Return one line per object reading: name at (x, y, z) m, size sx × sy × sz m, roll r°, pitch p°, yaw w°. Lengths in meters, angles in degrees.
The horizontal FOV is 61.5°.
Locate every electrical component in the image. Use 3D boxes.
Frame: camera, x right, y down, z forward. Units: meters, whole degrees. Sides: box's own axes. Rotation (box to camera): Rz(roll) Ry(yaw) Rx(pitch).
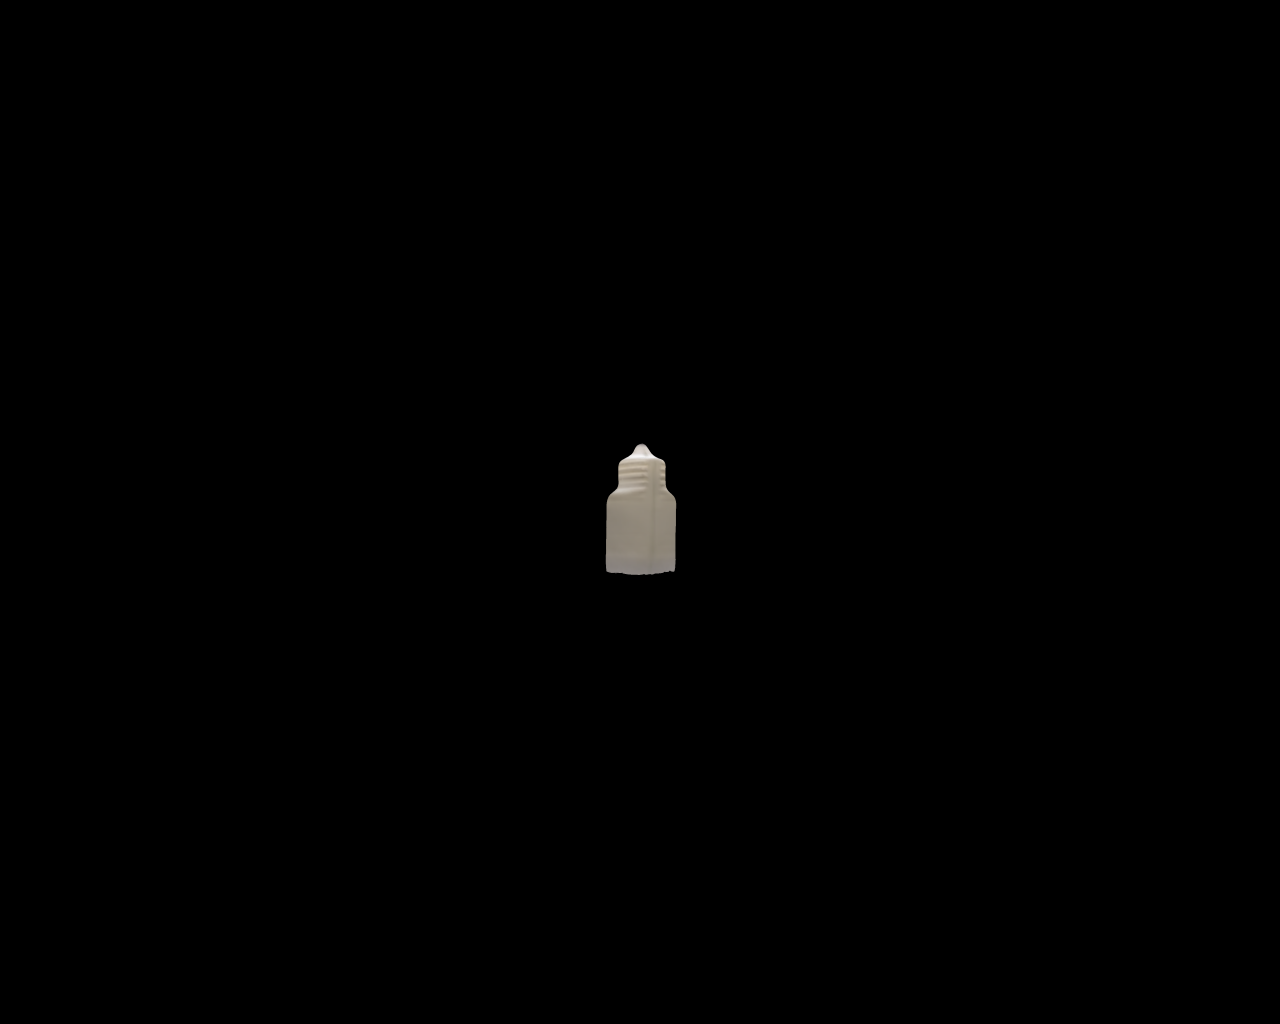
electrical component at (0.001, -0.003, 0.650) m, size 0.043 × 0.081 × 0.043 m, roll 0°, pitch 0°, yaw 0°
